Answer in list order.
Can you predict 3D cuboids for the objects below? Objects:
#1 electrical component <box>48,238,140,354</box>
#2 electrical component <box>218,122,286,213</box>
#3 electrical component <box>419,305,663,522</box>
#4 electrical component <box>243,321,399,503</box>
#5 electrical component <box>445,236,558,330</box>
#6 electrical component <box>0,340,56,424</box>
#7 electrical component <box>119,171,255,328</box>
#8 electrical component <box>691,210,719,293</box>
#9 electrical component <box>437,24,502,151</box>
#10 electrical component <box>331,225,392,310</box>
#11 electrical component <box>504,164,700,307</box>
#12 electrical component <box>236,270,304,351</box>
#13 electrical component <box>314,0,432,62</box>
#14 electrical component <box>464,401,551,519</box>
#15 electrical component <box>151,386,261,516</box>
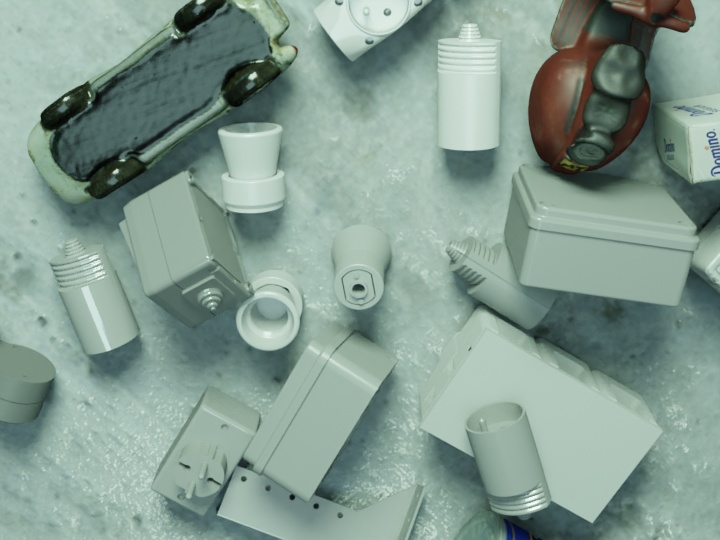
[{"bbox_3d":[-0.194,0.015,0.779,0.043,0.043,0.081,-16,107,6],"label":"electrical component"},{"bbox_3d":[-0.075,-0.071,0.747,0.045,0.045,0.055,-1,109,1],"label":"electrical component"},{"bbox_3d":[0.129,0.103,0.793,0.150,0.061,0.089,30,106,-9],"label":"electrical component"},{"bbox_3d":[-0.028,0.101,0.783,0.057,0.078,0.113,32,107,6],"label":"electrical component"},{"bbox_3d":[0.097,0.004,0.770,0.081,0.043,0.043,32,106,-9],"label":"electrical component"},{"bbox_3d":[-0.289,0.052,0.787,0.138,0.052,0.073,25,107,-7],"label":"electrical component"},{"bbox_3d":[-0.119,-0.007,0.736,0.061,0.096,0.061,-28,146,10],"label":"electrical component"},{"bbox_3d":[0.283,-0.022,0.753,0.062,0.061,0.096,39,97,-11],"label":"electrical component"},{"bbox_3d":[0.074,-0.125,0.728,0.043,0.043,0.081,-1,108,1],"label":"electrical component"},{"bbox_3d":[0.000,0.000,0.757,0.044,0.065,0.044,1,114,2],"label":"electrical component"},{"bbox_3d":[0.158,-0.025,0.726,0.109,0.108,0.056,8,111,-2],"label":"electrical component"},{"bbox_3d":[-0.064,0.028,0.774,0.045,0.055,0.045,0,108,1],"label":"electrical component"},{"bbox_3d":[0.001,-0.192,0.706,0.077,0.044,0.079,-36,104,12],"label":"electrical component"},{"bbox_3d":[0.104,0.137,0.747,0.043,0.043,0.081,-17,107,6],"label":"electrical component"},{"bbox_3d":[-0.118,0.144,0.803,0.047,0.075,0.083,30,106,-9],"label":"electrical component"}]
